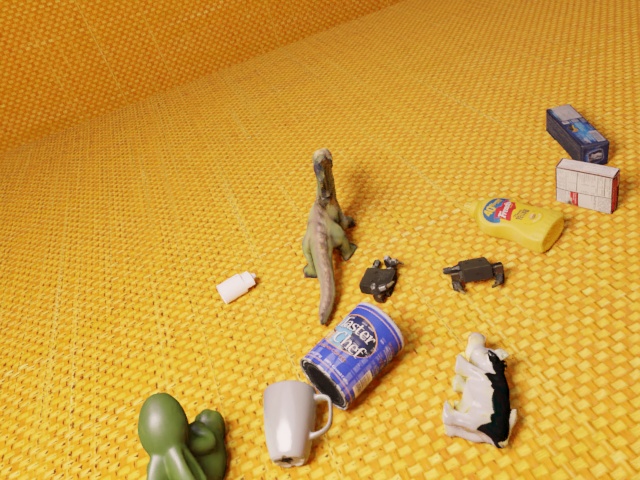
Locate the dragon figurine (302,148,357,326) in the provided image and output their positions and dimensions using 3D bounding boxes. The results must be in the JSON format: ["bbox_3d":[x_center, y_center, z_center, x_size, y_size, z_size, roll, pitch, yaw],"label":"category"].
[{"bbox_3d":[0.003,-0.053,1.046,0.122,0.237,0.420,-8,35,6],"label":"dragon figurine"}]
